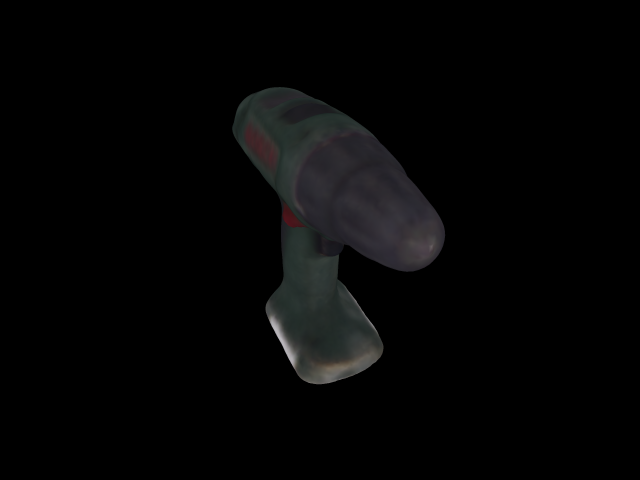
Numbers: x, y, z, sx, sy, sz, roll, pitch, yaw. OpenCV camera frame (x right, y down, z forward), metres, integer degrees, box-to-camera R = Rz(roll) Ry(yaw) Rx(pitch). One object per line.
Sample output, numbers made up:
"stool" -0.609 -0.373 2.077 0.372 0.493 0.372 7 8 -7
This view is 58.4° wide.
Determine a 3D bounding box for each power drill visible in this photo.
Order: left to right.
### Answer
"power drill" 0.004 0.001 0.400 0.076 0.208 0.229 -19 46 -19
